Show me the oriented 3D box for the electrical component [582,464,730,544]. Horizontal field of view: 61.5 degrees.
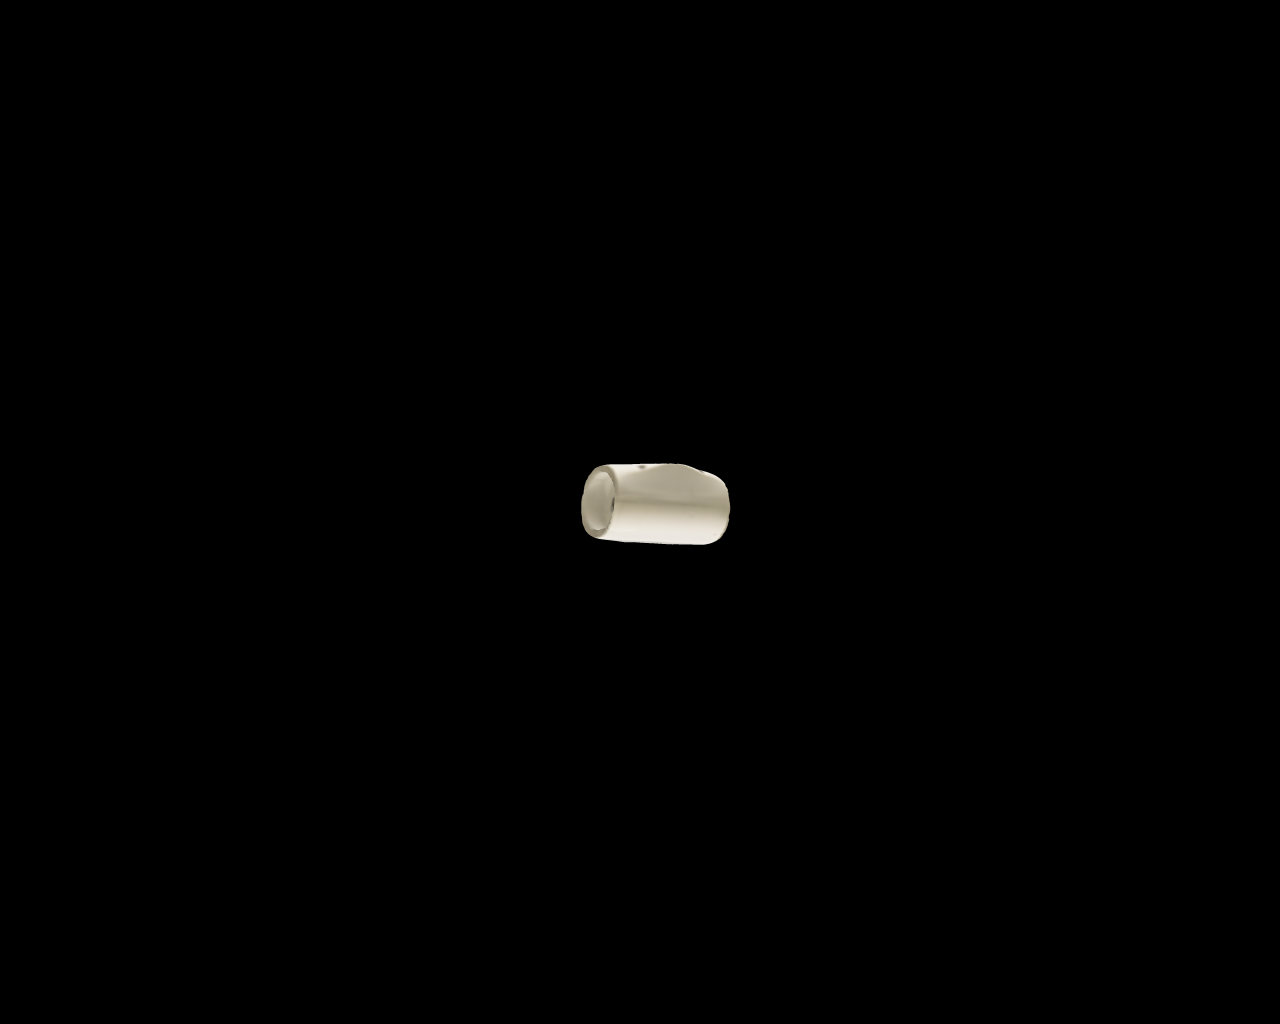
[{"bbox_3d":[0.001,-0.003,0.650,0.077,0.043,0.079,4,-7,-29],"label":"electrical component"}]
